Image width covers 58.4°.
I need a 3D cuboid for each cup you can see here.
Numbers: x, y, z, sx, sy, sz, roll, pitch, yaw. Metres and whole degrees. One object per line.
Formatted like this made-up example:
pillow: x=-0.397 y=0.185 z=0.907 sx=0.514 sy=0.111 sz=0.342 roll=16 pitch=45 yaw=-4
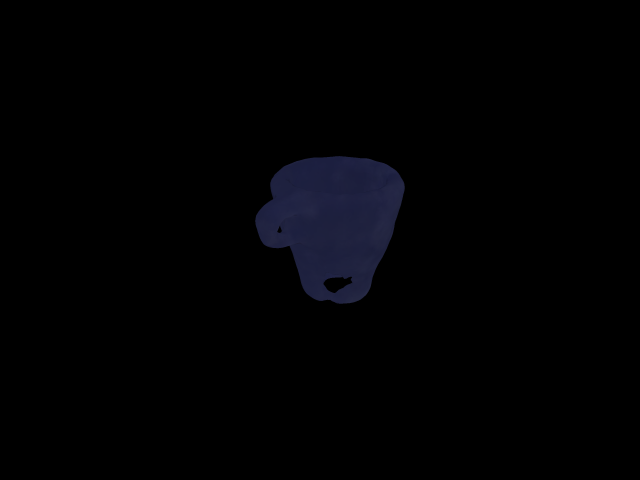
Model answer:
cup: x=0.004 y=0.001 z=0.400 sx=0.091 sy=0.095 sz=0.118 roll=21 pitch=33 yaw=36
